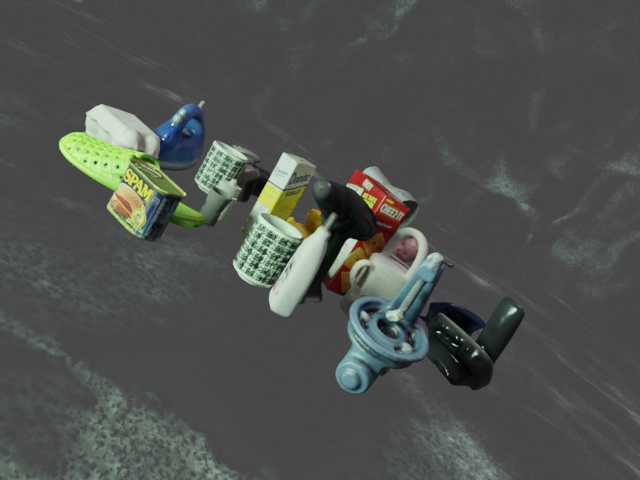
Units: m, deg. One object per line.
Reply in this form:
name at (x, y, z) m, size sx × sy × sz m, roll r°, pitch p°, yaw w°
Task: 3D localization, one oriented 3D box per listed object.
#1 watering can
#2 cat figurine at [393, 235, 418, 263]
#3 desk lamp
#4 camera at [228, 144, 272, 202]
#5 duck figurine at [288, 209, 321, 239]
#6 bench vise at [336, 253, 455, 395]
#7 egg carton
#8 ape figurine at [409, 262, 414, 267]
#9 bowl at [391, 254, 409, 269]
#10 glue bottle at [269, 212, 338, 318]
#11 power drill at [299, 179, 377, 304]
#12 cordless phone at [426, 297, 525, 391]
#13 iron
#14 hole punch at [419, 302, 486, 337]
watering can at (0.132, 0.066, 1.046) m, size 0.100 × 0.194 × 0.173 m, roll 40°, pitch 15°, yaw 30°
cat figurine at (0.230, 0.028, 1.568) m, size 0.067 × 0.117 × 0.127 m, roll 27°, pitch 14°, yaw -22°
desk lamp at (0.126, -0.071, 1.477) m, size 0.118 × 0.213 × 0.202 m, roll 17°, pitch 20°, yaw -48°
camera at (-0.169, -0.153, 1.351) m, size 0.137 × 0.100 × 0.142 m, roll 23°, pitch 16°, yaw -33°
duck figurine at (-0.024, -0.030, 1.270) m, size 0.105 × 0.086 × 0.077 m, roll 27°, pitch 14°, yaw -20°
bench vise at (0.107, 0.099, 0.818) m, size 0.121 × 0.219 × 0.207 m, roll 31°, pitch 13°, yaw -4°
egg carton at (-0.382, -0.202, 1.114) m, size 0.150 × 0.069 × 0.108 m, roll 39°, pitch 15°, yaw 27°
ape figurine at (0.215, 0.093, 1.357) m, size 0.077 × 0.092 × 0.076 m, roll 35°, pitch 14°, yaw 13°
bowl at (0.135, 0.074, 1.283) m, size 0.167 × 0.074 × 0.167 m, roll 30°, pitch 14°, yaw -8°
glue bottle at (-0.021, 0.031, 0.871) m, size 0.037 × 0.173 × 0.078 m, roll 28°, pitch 14°, yaw -18°
power drill at (0.009, 0.003, 0.961) m, size 0.075 × 0.208 × 0.230 m, roll 38°, pitch 15°, yaw 24°
cordless phone at (0.283, 0.166, 1.050) m, size 0.094 × 0.185 × 0.147 m, roll 17°, pitch 20°, yaw -47°
iron at (-0.308, -0.239, 1.254) m, size 0.119 × 0.141 × 0.258 m, roll 30°, pitch 14°, yaw -8°
hole punch at (0.285, 0.172, 1.235) m, size 0.109 × 0.091 × 0.101 m, roll 30°, pitch 14°, yaw -10°
